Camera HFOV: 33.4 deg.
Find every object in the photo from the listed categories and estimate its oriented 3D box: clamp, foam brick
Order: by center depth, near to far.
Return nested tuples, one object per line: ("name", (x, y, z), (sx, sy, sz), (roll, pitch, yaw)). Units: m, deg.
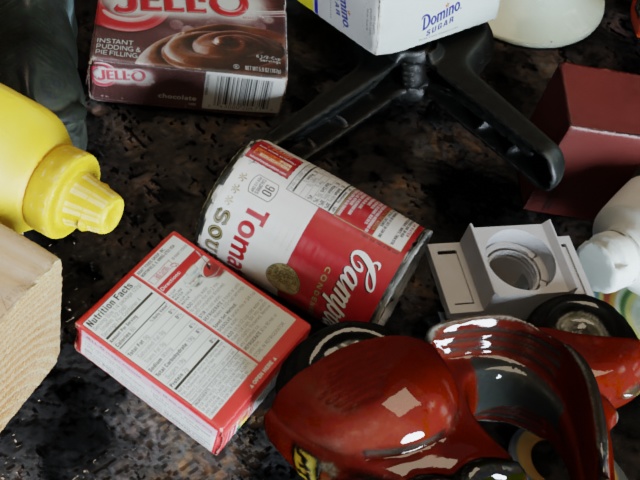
("foam brick", (0.151, -0.056, 0.615), (0.053, 0.078, 0.051), (8, 54, -8))
("clamp", (0.046, -0.099, 0.635), (0.164, 0.036, 0.210), (-2, 43, 0))

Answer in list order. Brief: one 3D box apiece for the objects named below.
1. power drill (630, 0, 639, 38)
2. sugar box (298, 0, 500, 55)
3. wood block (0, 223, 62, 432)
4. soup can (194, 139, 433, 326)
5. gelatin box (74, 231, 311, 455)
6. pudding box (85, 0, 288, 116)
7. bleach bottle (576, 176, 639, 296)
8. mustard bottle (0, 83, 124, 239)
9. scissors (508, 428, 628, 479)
("power drill", (0.307, -0.146, 0.712), (0.188, 0.057, 0.184), (17, 21, 8))
("sugar box", (0.021, -0.177, 0.663), (0.093, 0.048, 0.176), (-22, 47, -25))
("wood block", (-0.223, 0.011, 0.460), (0.206, 0.091, 0.090), (29, 52, 8))
("soup can", (-0.004, 0.001, 0.539), (0.102, 0.069, 0.068), (29, 52, 9))
("gelatin box", (-0.061, 0.047, 0.513), (0.089, 0.030, 0.073), (34, 55, 12))
("pudding box", (-0.076, -0.120, 0.628), (0.113, 0.039, 0.090), (6, 53, -11))
("bleach bottle", (0.251, -0.013, 0.601), (0.250, 0.068, 0.103), (-17, 41, -28))
("mustard bottle", (-0.174, -0.049, 0.484), (0.192, 0.096, 0.058), (24, 63, 14))
("scissors", (0.171, 0.139, 0.514), (0.201, 0.016, 0.096), (8, 52, -10))
